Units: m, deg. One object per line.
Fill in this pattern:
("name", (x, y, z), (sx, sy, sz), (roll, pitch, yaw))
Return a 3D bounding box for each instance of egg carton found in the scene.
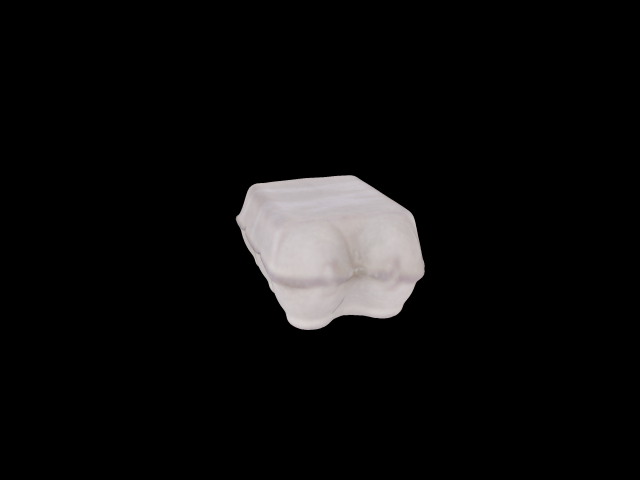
("egg carton", (0.004, 0.001, 0.400), (0.107, 0.069, 0.150), (-7, 21, -18))
